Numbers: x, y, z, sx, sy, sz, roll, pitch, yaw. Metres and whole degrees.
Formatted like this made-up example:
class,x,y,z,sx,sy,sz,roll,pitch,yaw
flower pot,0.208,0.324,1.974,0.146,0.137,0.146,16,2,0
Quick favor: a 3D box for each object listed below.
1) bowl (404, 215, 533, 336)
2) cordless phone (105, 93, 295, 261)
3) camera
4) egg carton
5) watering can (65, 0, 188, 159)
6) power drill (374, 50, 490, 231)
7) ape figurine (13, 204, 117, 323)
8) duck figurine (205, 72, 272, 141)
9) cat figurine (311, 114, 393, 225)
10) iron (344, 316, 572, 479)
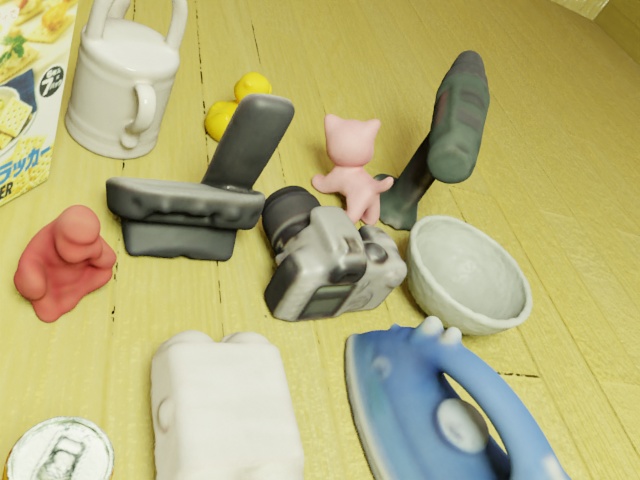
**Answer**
class,x,y,z,sx,sy,sz,roll,pitch,yaw
bowl,0.163,0.053,0.682,0.168,0.074,0.167,19,40,-17
cordless phone,-0.112,-0.071,0.537,0.148,0.185,0.094,0,48,-34
camera,0.006,0.002,0.607,0.144,0.100,0.136,-2,50,-36
egg carton,-0.073,0.137,0.434,0.107,0.069,0.150,6,45,-29
watering can,-0.203,-0.194,0.598,0.172,0.194,0.101,44,40,15
power drill,0.147,-0.123,0.751,0.076,0.208,0.229,25,39,-9
ape figurine,-0.202,0.010,0.463,0.078,0.092,0.076,1,48,-33
duck figurine,-0.097,-0.174,0.737,0.077,0.086,0.105,36,38,5
cat figurine,0.046,-0.098,0.728,0.067,0.117,0.127,-11,55,-41
iron,0.115,0.153,0.488,0.119,0.141,0.257,-7,52,-39
